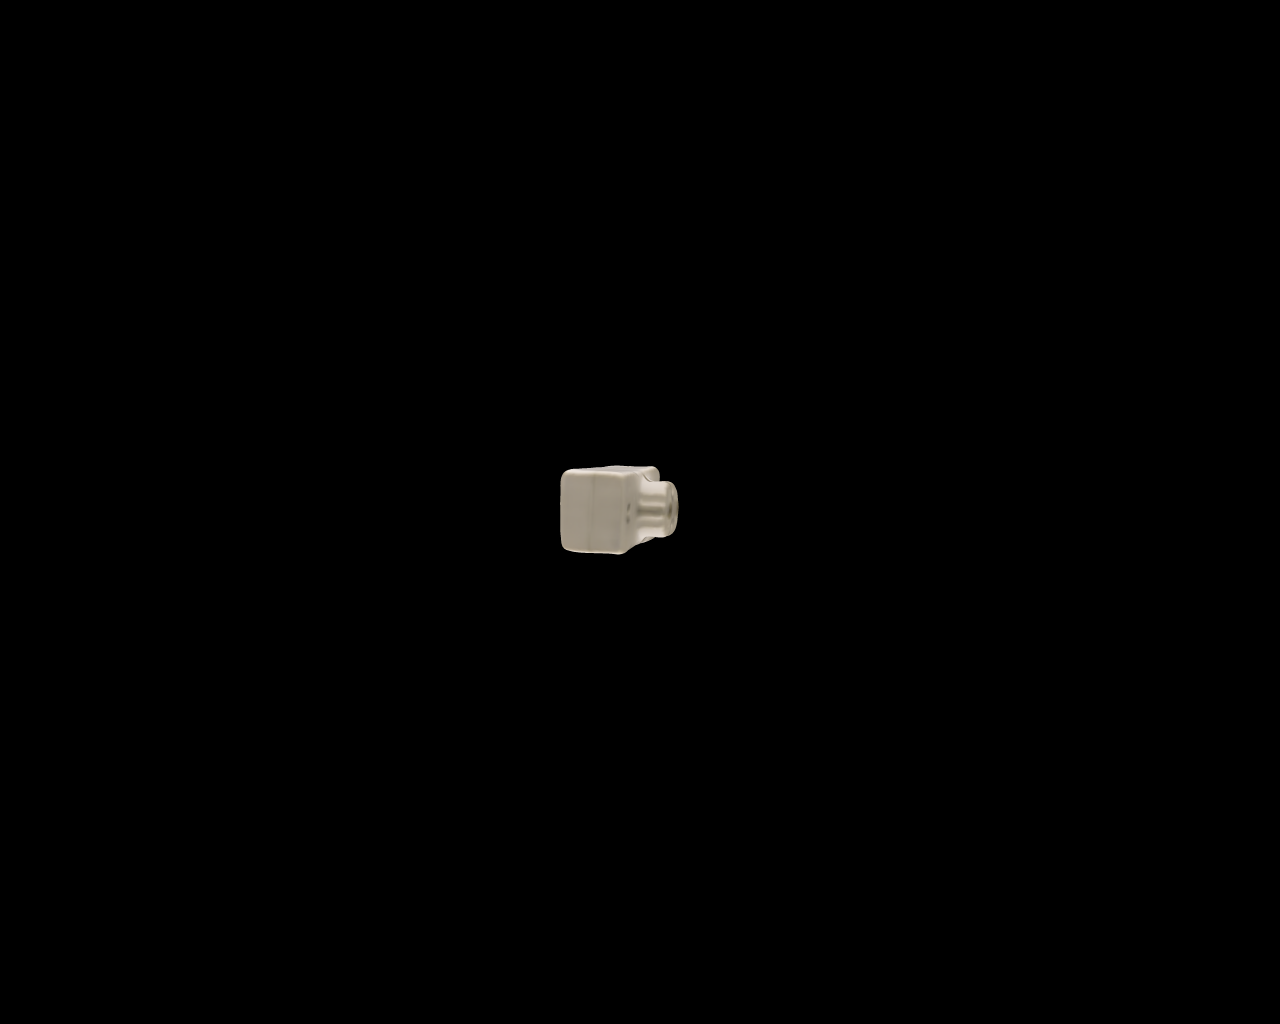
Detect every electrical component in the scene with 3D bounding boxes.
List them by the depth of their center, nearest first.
[{"bbox_3d":[0.001,-0.003,0.650,0.076,0.047,0.083,1,5,15],"label":"electrical component"}]
